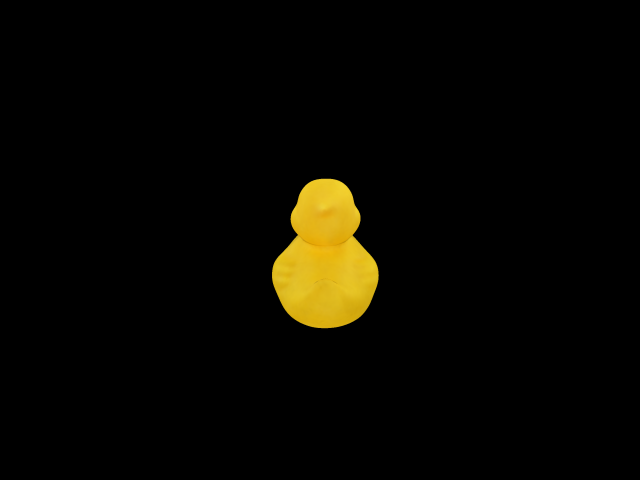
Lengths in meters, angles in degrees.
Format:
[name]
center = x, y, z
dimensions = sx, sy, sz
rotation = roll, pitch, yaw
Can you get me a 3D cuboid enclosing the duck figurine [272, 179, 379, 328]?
[duck figurine]
center = 0.004, 0.001, 0.400
dimensions = 0.077, 0.086, 0.104
rotation = 0, 37, 0
